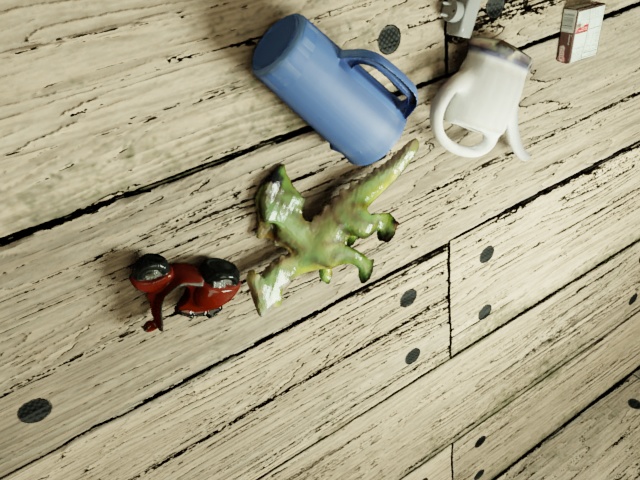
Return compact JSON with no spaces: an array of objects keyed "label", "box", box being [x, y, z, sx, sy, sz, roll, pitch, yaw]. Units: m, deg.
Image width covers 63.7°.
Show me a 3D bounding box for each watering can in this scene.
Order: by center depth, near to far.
[{"label":"watering can","box":[0.346,-0.266,1.014,0.348,0.105,0.221,3,113,-39]}]

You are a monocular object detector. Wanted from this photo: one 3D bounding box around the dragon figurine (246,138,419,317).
[{"label":"dragon figurine","box":[0.003,-0.046,0.913,0.240,0.123,0.410,27,89,-32]}]
